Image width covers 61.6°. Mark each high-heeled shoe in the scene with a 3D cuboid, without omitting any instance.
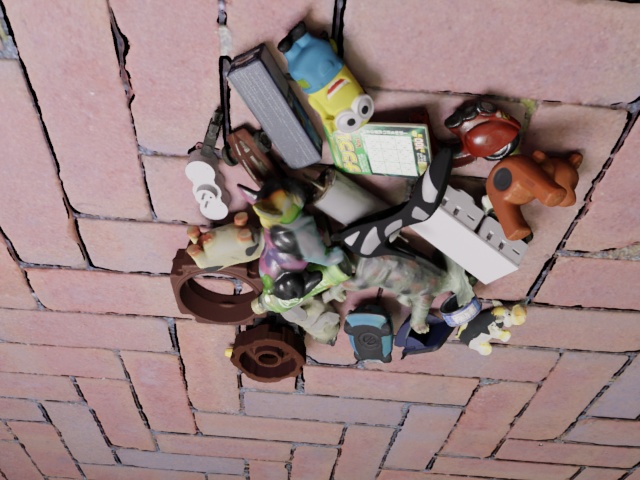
[{"bbox_3d":[0.120,-0.064,0.886,0.145,0.086,0.248,24,125,13],"label":"high-heeled shoe"}]

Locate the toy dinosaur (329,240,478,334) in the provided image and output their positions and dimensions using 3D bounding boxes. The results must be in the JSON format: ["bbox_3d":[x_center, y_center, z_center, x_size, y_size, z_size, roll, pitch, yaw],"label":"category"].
[{"bbox_3d":[0.149,0.058,1.077,0.405,0.131,0.192,18,122,-8],"label":"toy dinosaur"}]

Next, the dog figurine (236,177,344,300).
[{"bbox_3d":[-0.074,-0.007,0.931,0.191,0.109,0.219,-45,133,6],"label":"dog figurine"}]

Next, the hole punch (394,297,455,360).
[{"bbox_3d":[0.222,0.191,1.198,0.092,0.142,0.116,52,139,-7],"label":"hole punch"}]

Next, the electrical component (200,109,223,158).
[{"bbox_3d":[-0.182,-0.169,0.897,0.021,0.063,0.094,17,135,-14],"label":"electrical component"}]

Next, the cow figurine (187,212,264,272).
[{"bbox_3d":[-0.146,0.011,1.034,0.195,0.085,0.127,-16,144,-3],"label":"cow figurine"}]

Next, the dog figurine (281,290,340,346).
[{"bbox_3d":[-0.032,0.168,1.206,0.172,0.121,0.190,23,146,5],"label":"dog figurine"}]

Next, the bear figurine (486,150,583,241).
[{"bbox_3d":[0.367,-0.078,0.877,0.196,0.132,0.120,2,139,-34],"label":"bear figurine"}]

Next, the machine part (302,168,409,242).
[{"bbox_3d":[0.068,-0.058,0.985,0.243,0.079,0.079,29,130,-24],"label":"machine part"}]

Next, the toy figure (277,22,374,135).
[{"bbox_3d":[0.013,-0.239,0.803,0.082,0.089,0.180,-31,117,29],"label":"toy figure"}]

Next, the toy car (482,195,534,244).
[{"bbox_3d":[0.347,-0.029,0.994,0.056,0.073,0.201,15,149,41],"label":"toy car"}]

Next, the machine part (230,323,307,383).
[{"bbox_3d":[-0.119,0.266,1.262,0.179,0.056,0.179,2,134,2],"label":"machine part"}]

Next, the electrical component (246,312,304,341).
[{"bbox_3d":[-0.109,0.220,1.294,0.134,0.058,0.114,0,134,5],"label":"electrical component"}]

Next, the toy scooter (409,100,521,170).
[{"bbox_3d":[0.219,-0.170,0.865,0.184,0.075,0.135,-22,129,30],"label":"toy scooter"}]

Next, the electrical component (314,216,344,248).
[{"bbox_3d":[-0.001,-0.004,1.057,0.102,0.078,0.045,-24,170,20],"label":"electrical component"}]

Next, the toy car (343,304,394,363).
[{"bbox_3d":[0.122,0.202,1.225,0.109,0.103,0.161,-2,126,21],"label":"toy car"}]

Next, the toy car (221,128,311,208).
[{"bbox_3d":[-0.093,-0.112,0.956,0.089,0.053,0.202,-15,134,27],"label":"toy car"}]

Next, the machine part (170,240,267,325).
[{"bbox_3d":[-0.210,0.097,1.155,0.202,0.087,0.200,1,135,0],"label":"machine part"}]

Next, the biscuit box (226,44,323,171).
[{"bbox_3d":[-0.065,-0.204,0.857,0.063,0.059,0.202,-19,131,20],"label":"biscuit box"}]

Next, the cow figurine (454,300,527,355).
[{"bbox_3d":[0.387,0.188,1.226,0.098,0.068,0.167,25,131,-12],"label":"cow figurine"}]
